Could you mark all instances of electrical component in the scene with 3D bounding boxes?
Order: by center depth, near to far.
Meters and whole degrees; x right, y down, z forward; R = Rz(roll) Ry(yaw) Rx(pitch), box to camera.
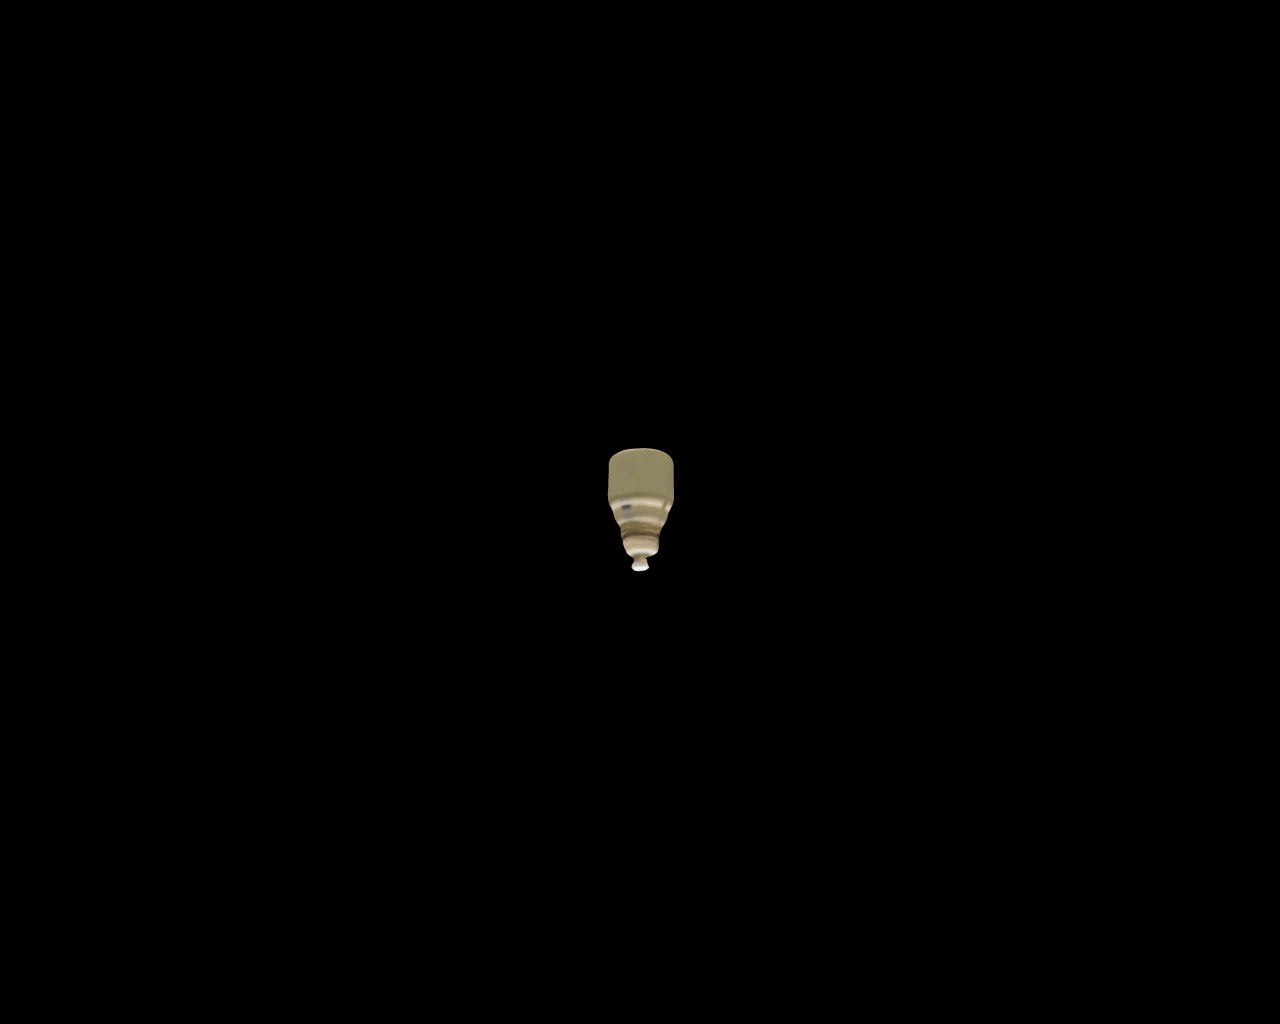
[{"bbox_3d":[0.001,-0.003,0.650,0.040,0.078,0.040,0,-15,0],"label":"electrical component"}]
